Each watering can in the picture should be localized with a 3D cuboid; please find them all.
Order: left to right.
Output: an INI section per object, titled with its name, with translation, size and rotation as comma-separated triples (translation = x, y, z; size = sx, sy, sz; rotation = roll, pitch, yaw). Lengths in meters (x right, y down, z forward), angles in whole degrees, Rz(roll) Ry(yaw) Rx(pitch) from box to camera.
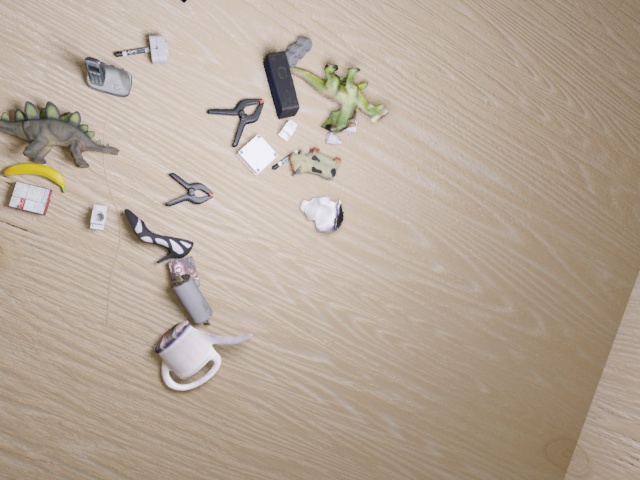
[watering can]
translation = -0.420, 0.370, 1.777
size = 0.347, 0.105, 0.223
rotation = -39, 99, 4

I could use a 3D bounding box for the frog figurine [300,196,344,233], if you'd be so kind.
[frog figurine]
translation = 0.006, -0.099, 1.957
size = 0.159, 0.123, 0.137
rotation = 6, 95, 21

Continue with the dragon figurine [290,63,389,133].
[dragon figurine]
translation = 0.061, -0.532, 1.971
size = 0.410, 0.121, 0.245
rotation = 6, 79, 2
